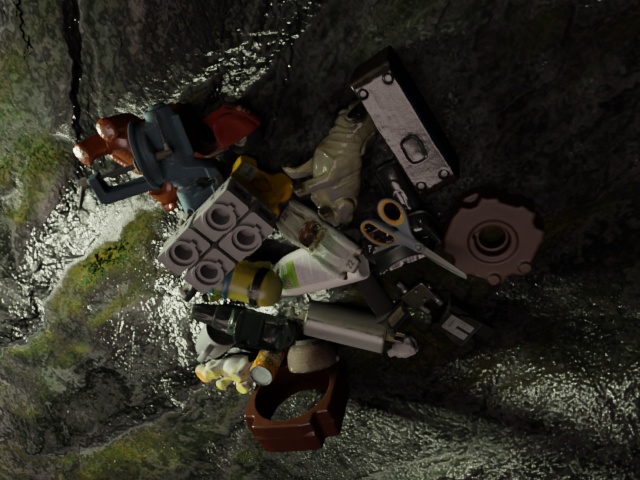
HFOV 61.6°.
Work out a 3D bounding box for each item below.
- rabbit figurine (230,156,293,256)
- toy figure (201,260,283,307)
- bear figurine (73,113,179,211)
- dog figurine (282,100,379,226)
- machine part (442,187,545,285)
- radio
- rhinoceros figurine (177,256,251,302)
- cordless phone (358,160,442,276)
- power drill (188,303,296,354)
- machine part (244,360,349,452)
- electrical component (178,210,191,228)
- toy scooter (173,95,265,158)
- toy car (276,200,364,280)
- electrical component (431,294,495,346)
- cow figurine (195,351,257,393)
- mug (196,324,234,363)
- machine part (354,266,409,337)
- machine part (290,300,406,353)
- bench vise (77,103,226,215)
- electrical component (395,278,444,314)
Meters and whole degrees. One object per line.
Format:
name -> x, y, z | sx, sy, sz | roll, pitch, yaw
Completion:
rabbit figurine -> -0.137, -0.043, 1.014 | 0.122, 0.162, 0.173 | 23, 140, -13
toy figure -> -0.162, 0.082, 1.028 | 0.180, 0.089, 0.082 | 14, 118, -7
bear figurine -> -0.338, -0.137, 1.014 | 0.120, 0.132, 0.195 | -28, 102, 31
dog figurine -> 0.054, -0.131, 0.940 | 0.190, 0.121, 0.172 | -40, 137, 12
machine part -> 0.306, -0.007, 0.958 | 0.180, 0.056, 0.179 | 6, 118, 12
radio -> 0.139, -0.185, 0.857 | 0.073, 0.131, 0.229 | -30, 108, 24
rhinoceros figurine -> -0.229, 0.070, 1.129 | 0.112, 0.073, 0.190 | 38, 120, -9
cordless phone -> 0.125, -0.042, 0.984 | 0.147, 0.089, 0.184 | -25, 98, 26
power drill -> -0.151, 0.176, 1.096 | 0.232, 0.086, 0.207 | 16, 166, -14
machine part -> -0.046, 0.353, 1.163 | 0.202, 0.201, 0.087 | -13, 116, 20
electrical component -> -0.233, -0.043, 1.064 | 0.045, 0.102, 0.078 | 9, 86, 46
toy scooter -> -0.196, -0.204, 0.969 | 0.184, 0.075, 0.135 | -21, 113, 29
toy car -> -0.002, -0.003, 0.989 | 0.202, 0.056, 0.073 | 39, 102, 35
electrical component -> 0.288, 0.169, 1.065 | 0.119, 0.048, 0.074 | 34, 122, -4
cow figurine -> -0.212, 0.293, 1.247 | 0.168, 0.098, 0.068 | -2, 125, 37
mug -> -0.240, 0.232, 1.208 | 0.081, 0.109, 0.107 | 31, 135, -9
machine part -> 0.122, 0.118, 1.069 | 0.139, 0.084, 0.039 | 53, 143, -7
machine part -> 0.055, 0.179, 1.113 | 0.243, 0.079, 0.079 | 11, 120, 8
bench vise -> -0.291, -0.110, 0.927 | 0.241, 0.129, 0.223 | -18, 126, 1
electrical component -> 0.196, 0.106, 1.067 | 0.094, 0.021, 0.063 | 42, 120, -9
